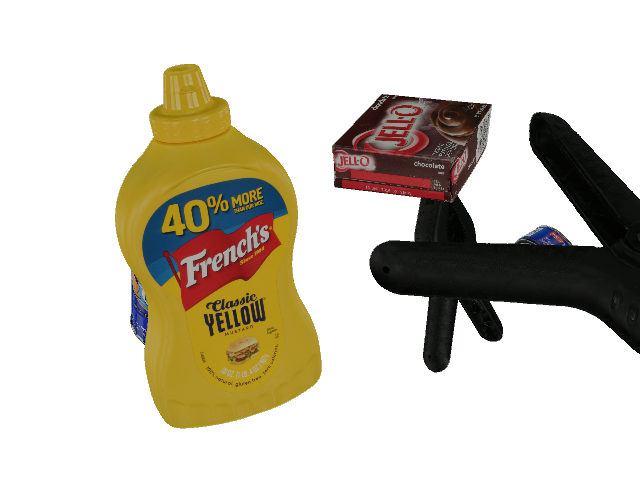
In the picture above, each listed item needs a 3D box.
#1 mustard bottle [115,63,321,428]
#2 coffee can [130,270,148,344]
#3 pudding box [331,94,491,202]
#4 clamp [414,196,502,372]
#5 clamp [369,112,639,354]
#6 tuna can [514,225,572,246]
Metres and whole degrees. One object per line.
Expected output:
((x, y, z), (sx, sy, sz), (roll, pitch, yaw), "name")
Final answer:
((-0.057, 0.001, 0.569), (0.096, 0.191, 0.058), (-15, 23, -16), "mustard bottle")
((-0.124, 0.022, 0.988), (0.102, 0.140, 0.103), (5, 37, -4), "coffee can")
((0.069, -0.070, 0.786), (0.090, 0.039, 0.113), (9, 28, 20), "pudding box")
((0.117, 0.035, 0.983), (0.039, 0.171, 0.120), (-11, 12, 34), "clamp")
((0.139, 0.015, 0.495), (0.210, 0.036, 0.164), (33, 50, 33), "clamp")
((0.258, 0.028, 1.217), (0.033, 0.086, 0.086), (-28, 10, -20), "tuna can")
